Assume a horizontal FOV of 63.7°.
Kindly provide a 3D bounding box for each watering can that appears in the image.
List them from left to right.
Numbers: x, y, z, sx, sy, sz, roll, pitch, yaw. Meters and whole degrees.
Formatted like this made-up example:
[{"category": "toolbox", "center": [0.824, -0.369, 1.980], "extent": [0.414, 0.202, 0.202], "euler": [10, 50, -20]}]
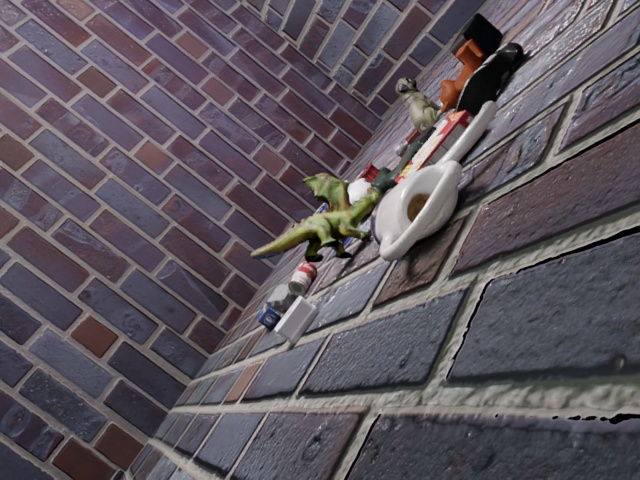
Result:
[{"category": "watering can", "center": [0.205, -0.096, 0.964], "extent": [0.352, 0.104, 0.222], "euler": [-54, 6, -17]}]

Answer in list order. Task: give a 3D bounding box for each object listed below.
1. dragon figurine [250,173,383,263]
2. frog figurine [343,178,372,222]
[{"category": "dragon figurine", "center": [0.004, -0.073, 1.443], "extent": [0.120, 0.411, 0.247], "euler": [105, 159, -63]}, {"category": "frog figurine", "center": [0.114, -0.153, 1.688], "extent": [0.140, 0.159, 0.121], "euler": [-55, 7, -30]}]
